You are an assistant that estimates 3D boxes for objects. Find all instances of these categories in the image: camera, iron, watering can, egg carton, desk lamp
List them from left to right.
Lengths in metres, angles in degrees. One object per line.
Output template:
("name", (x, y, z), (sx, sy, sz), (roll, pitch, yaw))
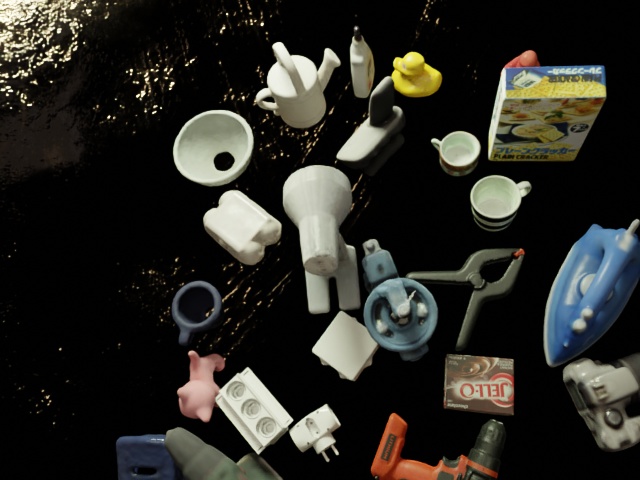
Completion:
("egg carton", (-0.151, -0.025, 1.108), (0.150, 0.069, 0.107), (37, 80, 20))
("watering can", (-0.046, -0.318, 1.131), (0.100, 0.194, 0.173), (41, 81, 20))
("desk lamp", (0.009, 0.004, 0.993), (0.118, 0.214, 0.203), (-9, 69, 7))
("iron", (0.445, 0.086, 0.929), (0.118, 0.141, 0.258), (28, 77, 18))
("camera", (0.474, 0.240, 0.890), (0.137, 0.101, 0.143), (-22, 68, 1))

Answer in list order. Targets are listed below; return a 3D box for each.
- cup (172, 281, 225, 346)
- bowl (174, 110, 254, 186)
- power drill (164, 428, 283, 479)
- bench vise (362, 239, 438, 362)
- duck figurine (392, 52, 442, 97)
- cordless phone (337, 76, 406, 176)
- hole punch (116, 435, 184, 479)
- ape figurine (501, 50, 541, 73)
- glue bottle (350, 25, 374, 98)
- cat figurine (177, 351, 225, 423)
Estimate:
("cup", (-0.215, 0.143, 1.044), (0.091, 0.095, 0.118), (14, 73, 14))
("bowl", (-0.208, -0.176, 1.170), (0.167, 0.075, 0.167), (-3, 70, 8))
("power drill", (-0.126, 0.380, 0.881), (0.229, 0.209, 0.076), (38, 80, 20))
("bench vise", (0.108, 0.092, 0.941), (0.121, 0.220, 0.207), (-39, 69, -6))
("duck figurine", (0.195, -0.342, 1.158), (0.104, 0.086, 0.077), (14, 73, 14))
("cordless phone", (0.093, -0.217, 1.076), (0.094, 0.185, 0.148), (34, 79, 19))
("hole punch", (-0.285, 0.382, 0.970), (0.108, 0.091, 0.101), (-2, 70, 9))
("ape figurine", (0.398, -0.334, 1.117), (0.077, 0.092, 0.076), (35, 79, 19))
("glue bottle", (0.081, -0.361, 1.137), (0.037, 0.173, 0.078), (6, 71, 12))
("cat figurine", (-0.210, 0.254, 0.990), (0.067, 0.118, 0.128), (-11, 69, 6))
